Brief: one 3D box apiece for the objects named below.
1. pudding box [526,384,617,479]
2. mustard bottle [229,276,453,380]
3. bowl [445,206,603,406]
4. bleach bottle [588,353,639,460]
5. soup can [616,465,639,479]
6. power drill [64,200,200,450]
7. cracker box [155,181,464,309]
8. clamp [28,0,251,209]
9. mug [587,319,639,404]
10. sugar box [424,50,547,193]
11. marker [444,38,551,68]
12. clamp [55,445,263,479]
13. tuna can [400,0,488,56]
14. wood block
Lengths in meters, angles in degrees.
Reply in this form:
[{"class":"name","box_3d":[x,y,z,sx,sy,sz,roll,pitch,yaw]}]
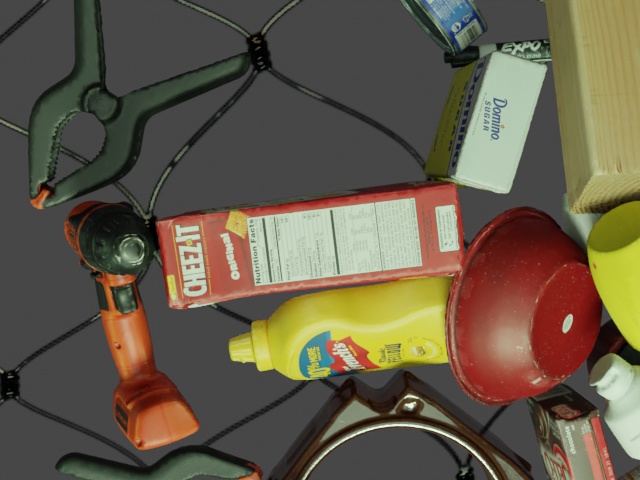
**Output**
[{"class":"pudding box","box_3d":[0.202,0.169,0.854,0.039,0.113,0.090,-15,94,1]},{"class":"mustard bottle","box_3d":[0.022,0.075,0.860,0.191,0.096,0.058,-8,58,2]},{"class":"bowl","box_3d":[0.170,0.057,0.829,0.161,0.055,0.162,-10,106,-40]},{"class":"bleach bottle","box_3d":[0.313,0.158,0.790,0.250,0.068,0.103,34,118,-6]},{"class":"soup can","box_3d":[0.258,0.232,0.882,0.102,0.068,0.068,-34,94,2]},{"class":"power drill","box_3d":[-0.145,0.061,0.824,0.057,0.185,0.187,-15,102,-17]},{"class":"cracker box","box_3d":[-0.005,0.001,0.817,0.213,0.164,0.072,-7,93,1]},{"class":"clamp","box_3d":[-0.181,-0.121,0.872,0.164,0.036,0.210,40,94,-2]},{"class":"mug","box_3d":[0.271,0.114,0.864,0.093,0.081,0.117,-33,94,3]},{"class":"sugar box","box_3d":[0.119,-0.086,0.802,0.048,0.176,0.093,16,93,0]},{"class":"marker","box_3d":[0.162,-0.154,0.875,0.121,0.020,0.020,-4,95,1]},{"class":"clamp","box_3d":[-0.136,0.211,0.899,0.171,0.039,0.120,-25,99,-1]},{"class":"tuna can","box_3d":[0.092,-0.187,0.840,0.034,0.086,0.086,-41,93,5]},{"class":"wood block","box_3d":[0.229,-0.132,0.806,0.091,0.090,0.206,-3,73,1]}]
